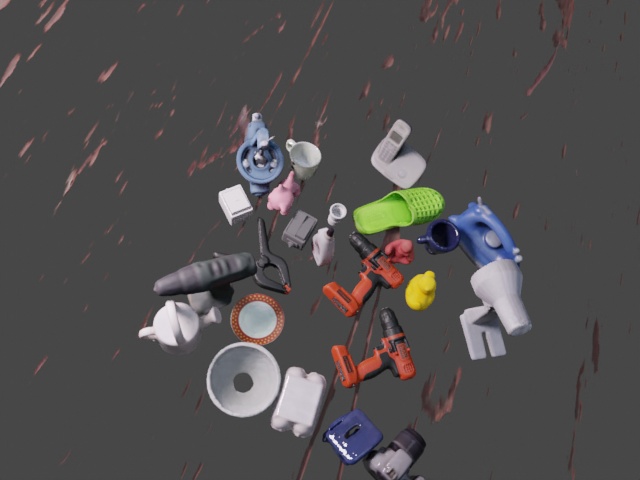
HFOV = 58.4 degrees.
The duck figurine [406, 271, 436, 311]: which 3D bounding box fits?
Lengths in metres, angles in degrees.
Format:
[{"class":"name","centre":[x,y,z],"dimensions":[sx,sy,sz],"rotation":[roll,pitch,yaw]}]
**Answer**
[{"class":"duck figurine","centre":[0.266,0.127,1.468],"dimensions":[0.077,0.086,0.105],"rotation":[24,66,0]}]

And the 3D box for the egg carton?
[{"class":"egg carton","centre":[-0.050,0.373,1.319],"dimensions":[0.107,0.069,0.150],"rotation":[18,66,-3]}]

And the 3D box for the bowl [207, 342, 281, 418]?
[{"class":"bowl","centre":[-0.175,0.324,1.313],"dimensions":[0.167,0.074,0.167],"rotation":[4,68,-9]}]

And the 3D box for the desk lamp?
[{"class":"desk lamp","centre":[0.436,0.174,1.412],"dimensions":[0.118,0.213,0.203],"rotation":[-7,70,-13]}]

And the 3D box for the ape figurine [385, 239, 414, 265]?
[{"class":"ape figurine","centre":[0.216,0.026,1.496],"dimensions":[0.078,0.092,0.076],"rotation":[40,67,7]}]

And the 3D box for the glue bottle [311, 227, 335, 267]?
[{"class":"glue bottle","centre":[0.013,0.005,1.422],"dimensions":[0.037,0.173,0.078],"rotation":[-17,72,-16]}]

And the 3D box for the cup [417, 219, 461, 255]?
[{"class":"cup","centre":[0.302,0.005,1.519],"dimensions":[0.118,0.095,0.091],"rotation":[-10,71,-14]}]

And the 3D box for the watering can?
[{"class":"watering can","centre":[-0.311,0.187,1.277],"dimensions":[0.173,0.194,0.101],"rotation":[-34,78,-21]}]

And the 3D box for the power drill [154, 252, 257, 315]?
[{"class":"power drill","centre":[-0.258,0.103,1.313],"dimensions":[0.230,0.208,0.075],"rotation":[-21,73,-17]}]

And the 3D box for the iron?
[{"class":"iron","centre":[0.467,0.004,1.525],"dimensions":[0.119,0.141,0.258],"rotation":[-32,77,-20]}]

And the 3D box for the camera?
[{"class":"camera","centre":[0.191,0.506,1.294],"dimensions":[0.143,0.100,0.137],"rotation":[45,68,9]}]

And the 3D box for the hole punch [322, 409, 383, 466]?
[{"class":"hole punch","centre":[0.073,0.447,1.301],"dimensions":[0.109,0.091,0.101],"rotation":[-34,78,-21]}]

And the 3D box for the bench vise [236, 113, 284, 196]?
[{"class":"bench vise","centre":[-0.164,-0.242,1.462],"dimensions":[0.122,0.219,0.207],"rotation":[-19,73,-17]}]

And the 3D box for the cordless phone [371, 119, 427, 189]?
[{"class":"cordless phone","centre":[0.228,-0.236,1.552],"dimensions":[0.147,0.185,0.094],"rotation":[37,67,5]}]

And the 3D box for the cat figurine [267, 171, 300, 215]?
[{"class":"cat figurine","centre":[-0.093,-0.120,1.482],"dimensions":[0.067,0.117,0.128],"rotation":[23,66,0]}]
